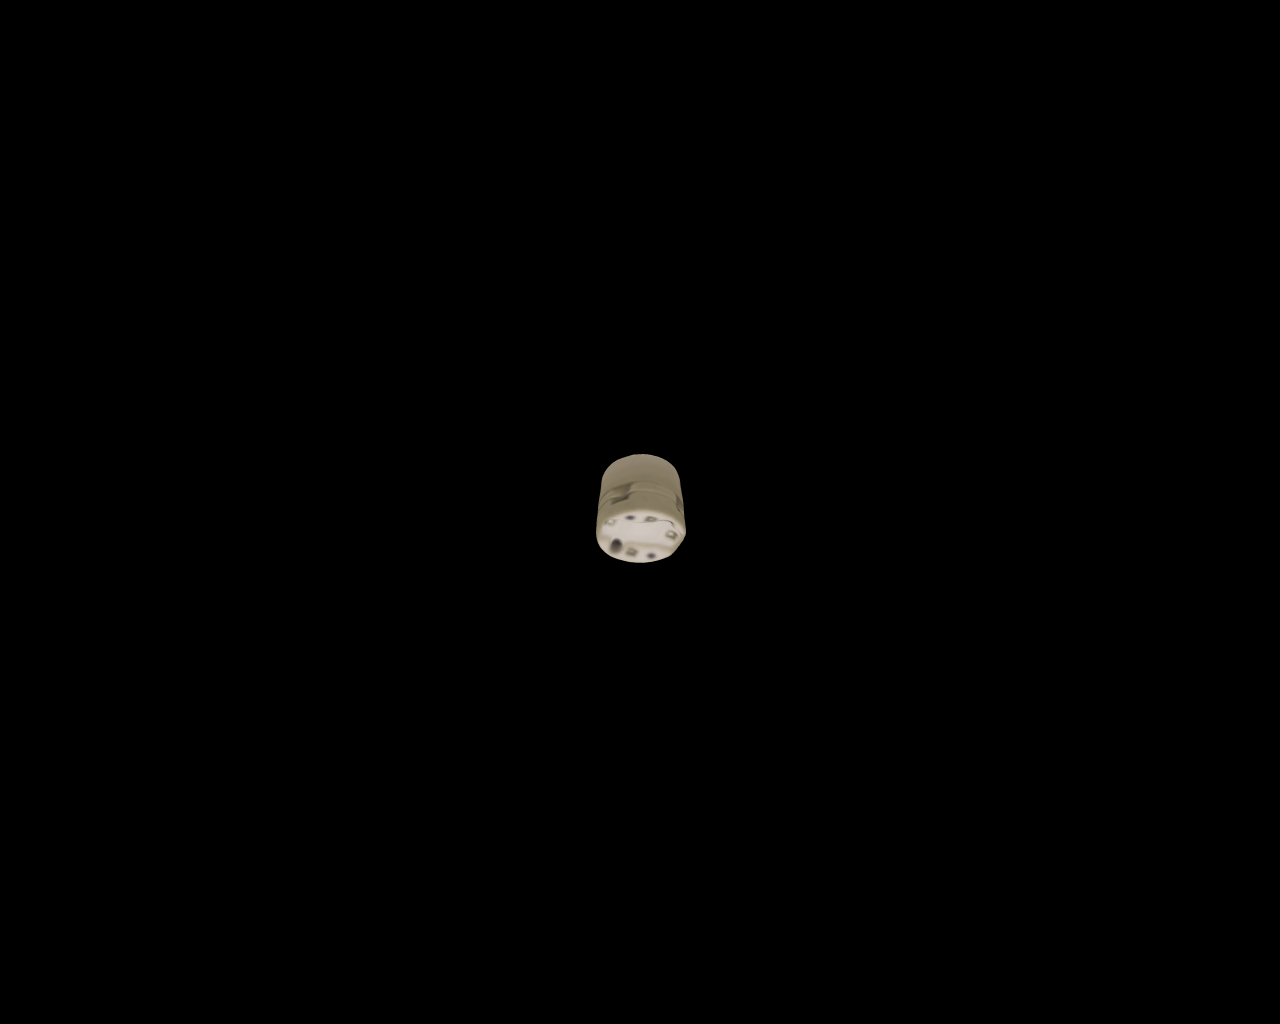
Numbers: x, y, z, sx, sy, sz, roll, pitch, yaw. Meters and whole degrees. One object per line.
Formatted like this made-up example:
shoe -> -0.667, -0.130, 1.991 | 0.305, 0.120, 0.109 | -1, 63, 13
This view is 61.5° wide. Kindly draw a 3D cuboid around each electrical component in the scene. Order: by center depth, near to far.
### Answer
electrical component -> 0.001, -0.003, 0.650 | 0.055, 0.047, 0.055 | 0, -39, 0
